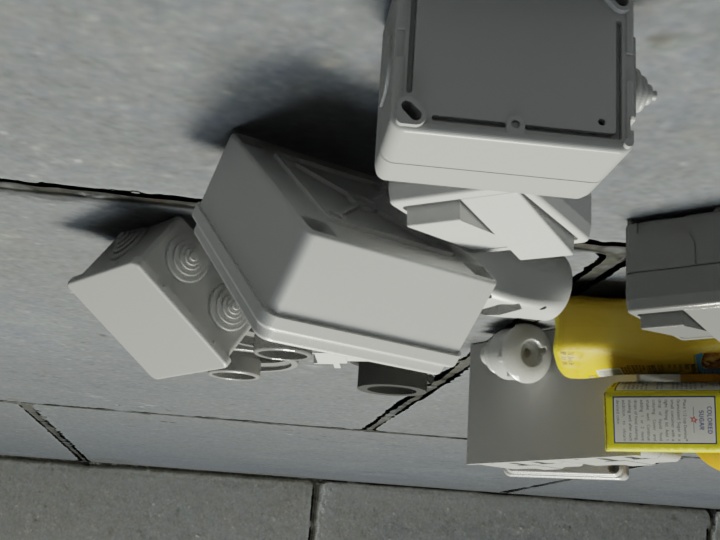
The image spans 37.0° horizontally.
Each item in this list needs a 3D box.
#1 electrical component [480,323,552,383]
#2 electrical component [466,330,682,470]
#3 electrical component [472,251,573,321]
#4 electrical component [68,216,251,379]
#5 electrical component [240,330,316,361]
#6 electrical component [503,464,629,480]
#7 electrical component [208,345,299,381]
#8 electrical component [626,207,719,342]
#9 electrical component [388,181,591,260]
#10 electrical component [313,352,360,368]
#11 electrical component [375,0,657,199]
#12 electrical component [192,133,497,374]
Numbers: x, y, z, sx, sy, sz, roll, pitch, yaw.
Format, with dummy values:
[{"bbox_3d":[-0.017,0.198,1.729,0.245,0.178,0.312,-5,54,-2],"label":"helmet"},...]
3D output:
[{"bbox_3d":[0.122,0.069,0.878,0.048,0.048,0.062,11,169,-26],"label":"electrical component"},{"bbox_3d":[0.174,0.107,0.886,0.060,0.105,0.186,14,162,-34],"label":"electrical component"},{"bbox_3d":[0.076,0.007,0.664,0.077,0.043,0.079,12,163,-28],"label":"electrical component"},{"bbox_3d":[-0.121,0.018,0.677,0.100,0.048,0.099,-14,122,48],"label":"electrical component"},{"bbox_3d":[-0.051,0.030,0.745,0.108,0.060,0.108,3,165,1],"label":"electrical component"},{"bbox_3d":[0.190,0.136,0.985,0.109,0.108,0.056,-2,166,19],"label":"electrical component"},{"bbox_3d":[-0.096,0.054,0.842,0.108,0.060,0.108,4,165,1],"label":"electrical component"},{"bbox_3d":[0.199,0.010,0.612,0.062,0.061,0.096,-8,161,37],"label":"electrical component"},{"bbox_3d":[0.054,-0.043,0.456,0.062,0.061,0.096,-6,162,30],"label":"electrical component"},{"bbox_3d":[-0.006,0.050,0.843,0.064,0.042,0.081,2,165,2],"label":"electrical component"},{"bbox_3d":[0.055,-0.063,0.382,0.096,0.061,0.061,5,165,-5],"label":"electrical component"},{"bbox_3d":[-0.010,-0.009,0.510,0.109,0.056,0.108,14,-158,-33],"label":"electrical component"}]
